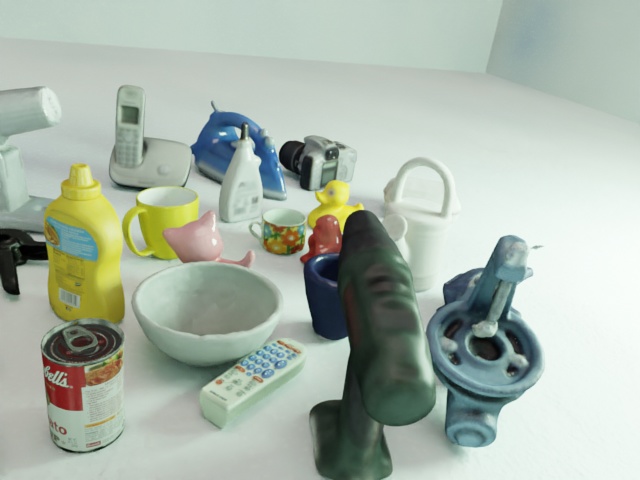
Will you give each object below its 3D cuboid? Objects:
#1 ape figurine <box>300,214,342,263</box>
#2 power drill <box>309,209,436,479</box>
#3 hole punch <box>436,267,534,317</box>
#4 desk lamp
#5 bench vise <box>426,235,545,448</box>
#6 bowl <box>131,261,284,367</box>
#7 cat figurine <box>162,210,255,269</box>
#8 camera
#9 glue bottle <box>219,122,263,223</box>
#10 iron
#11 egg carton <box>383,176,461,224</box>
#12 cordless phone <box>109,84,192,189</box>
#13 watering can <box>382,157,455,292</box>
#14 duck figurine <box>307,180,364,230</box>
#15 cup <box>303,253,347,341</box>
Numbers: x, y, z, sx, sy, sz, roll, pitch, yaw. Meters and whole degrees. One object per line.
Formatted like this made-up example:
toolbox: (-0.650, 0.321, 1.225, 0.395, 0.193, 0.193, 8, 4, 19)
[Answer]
ape figurine: (0.008, 0.003, 0.869, 0.076, 0.092, 0.078, 12, 25, 7)
power drill: (0.041, 0.106, 0.526, 0.076, 0.208, 0.229, 3, 26, -10)
hole punch: (0.228, 0.070, 0.796, 0.100, 0.091, 0.109, 27, 31, 34)
desk lamp: (-0.468, -0.132, 0.864, 0.203, 0.213, 0.118, 6, 25, -3)
bench vise: (0.167, 0.077, 0.612, 0.121, 0.220, 0.207, 4, 26, -8)
bowl: (-0.127, 0.094, 0.657, 0.167, 0.075, 0.167, 7, 25, -3)
cat figurine: (-0.141, 0.022, 0.753, 0.127, 0.118, 0.067, 17, 27, 17)
camera: (-0.011, -0.181, 1.240, 0.136, 0.101, 0.144, 27, 31, 35)
glue bottle: (-0.132, -0.117, 0.984, 0.078, 0.173, 0.037, -14, 33, -38)
iron: (-0.151, -0.186, 1.161, 0.257, 0.141, 0.119, 27, 31, 34)
egg carton: (0.197, -0.076, 1.119, 0.150, 0.069, 0.107, 8, 25, 0)
cordless phone: (-0.313, -0.187, 1.062, 0.147, 0.185, 0.094, 5, 25, -7)
watering can: (0.143, -0.026, 0.851, 0.101, 0.194, 0.173, 11, 25, 7)
duck figurine: (0.032, -0.064, 1.025, 0.105, 0.086, 0.077, -1, 27, -18)
cup: (0.026, 0.071, 0.728, 0.091, 0.095, 0.118, 20, 28, 23)
